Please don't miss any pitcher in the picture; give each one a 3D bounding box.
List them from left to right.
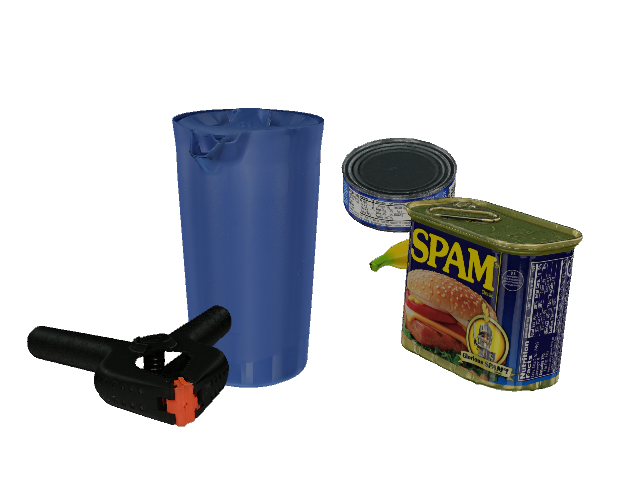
[{"bbox_3d":[-0.059,0.001,0.974,0.149,0.243,0.145,-5,16,-20],"label":"pitcher"}]

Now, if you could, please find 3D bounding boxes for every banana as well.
[{"bbox_3d":[0.153,0.027,1.096,0.198,0.037,0.069,7,43,12],"label":"banana"}]

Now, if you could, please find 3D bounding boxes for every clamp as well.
[{"bbox_3d":[-0.115,0.087,0.791,0.164,0.036,0.210,-9,13,-26],"label":"clamp"}]

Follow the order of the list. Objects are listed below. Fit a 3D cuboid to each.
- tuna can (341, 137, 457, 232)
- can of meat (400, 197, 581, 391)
[{"bbox_3d":[0.059,-0.042,0.804,0.086,0.034,0.086,-2,35,1],"label":"tuna can"},{"bbox_3d":[0.090,0.028,0.591,0.057,0.084,0.102,-7,18,-34],"label":"can of meat"}]
